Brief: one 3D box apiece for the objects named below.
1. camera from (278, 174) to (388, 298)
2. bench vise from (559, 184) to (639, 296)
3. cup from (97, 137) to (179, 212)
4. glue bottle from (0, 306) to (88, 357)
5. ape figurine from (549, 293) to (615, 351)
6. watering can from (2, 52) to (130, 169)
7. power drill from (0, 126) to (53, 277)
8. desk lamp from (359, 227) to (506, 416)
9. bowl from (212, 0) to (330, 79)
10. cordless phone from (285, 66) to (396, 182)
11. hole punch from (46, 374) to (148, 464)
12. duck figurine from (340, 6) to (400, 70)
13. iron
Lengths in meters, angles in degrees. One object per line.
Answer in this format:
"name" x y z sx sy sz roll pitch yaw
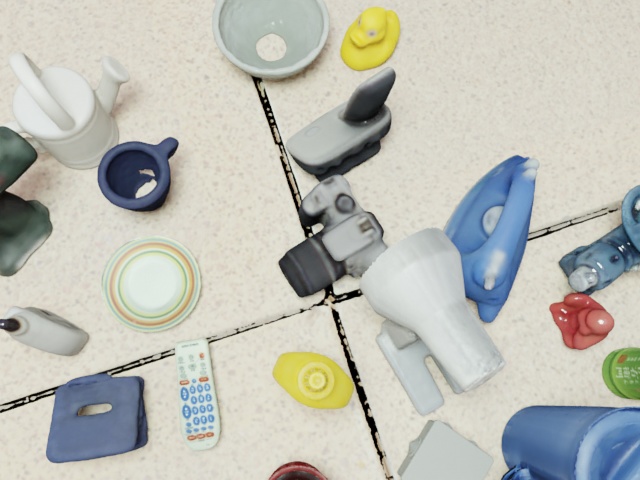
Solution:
"camera" 0.007 0.003 0.763 0.137 0.101 0.143 -31 81 -10
"bench vise" 0.426 0.005 0.730 0.121 0.219 0.207 39 78 6
"cup" -0.230 -0.084 0.770 0.091 0.095 0.118 42 78 6
"glue bottle" -0.339 0.105 0.680 0.078 0.173 0.037 30 77 4
"ape figurine" 0.359 0.110 0.768 0.076 0.092 0.078 21 77 1
"watering can" -0.329 -0.175 0.733 0.101 0.194 0.173 35 78 5
"power drill" -0.417 -0.022 0.685 0.075 0.208 0.230 35 78 5
"desk lamp" 0.135 0.104 0.691 0.118 0.213 0.203 -29 81 -9
"bowl" -0.071 -0.302 0.840 0.167 0.074 0.167 1 77 -4
"cordless phone" 0.030 -0.160 0.758 0.148 0.185 0.094 -37 82 -11
"hole punch" -0.273 0.216 0.701 0.108 0.091 0.101 -7 78 -5
"duck figurine" 0.078 -0.311 0.846 0.105 0.086 0.077 -43 83 -11
"iron" 0.243 -0.027 0.765 0.118 0.141 0.258 25 77 2
